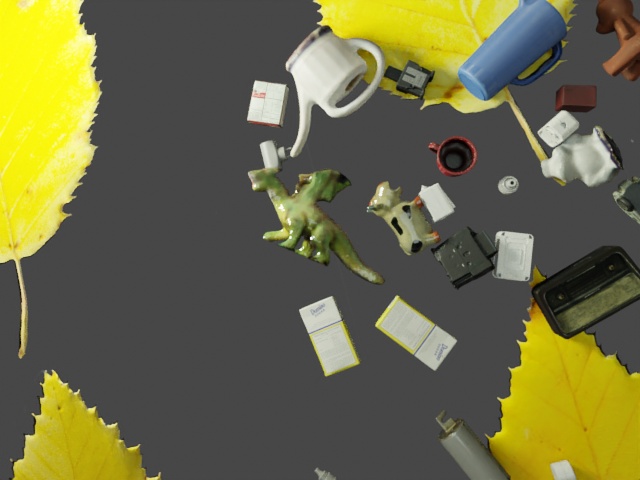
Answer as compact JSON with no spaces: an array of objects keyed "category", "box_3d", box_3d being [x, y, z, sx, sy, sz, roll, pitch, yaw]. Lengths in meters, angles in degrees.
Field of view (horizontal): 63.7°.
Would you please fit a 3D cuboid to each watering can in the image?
[{"category":"watering can","box_3d":[-0.001,-0.391,1.301,0.347,0.103,0.225,-42,81,3]}]

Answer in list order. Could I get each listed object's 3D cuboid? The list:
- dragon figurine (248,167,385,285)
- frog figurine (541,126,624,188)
[{"category":"dragon figurine","box_3d":[0.004,-0.065,1.285,0.410,0.121,0.244,21,82,-4]},{"category":"frog figurine","box_3d":[0.618,-0.183,1.221,0.157,0.124,0.137,-31,92,41]}]
